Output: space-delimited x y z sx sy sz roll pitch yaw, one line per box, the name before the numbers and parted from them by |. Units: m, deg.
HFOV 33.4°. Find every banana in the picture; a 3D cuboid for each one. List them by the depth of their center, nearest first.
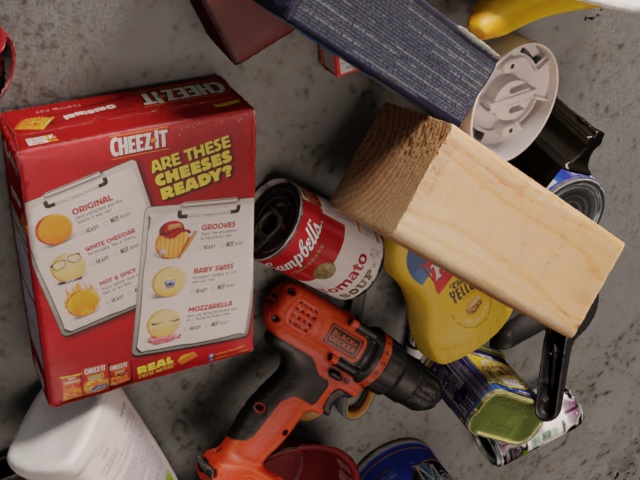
banana | 0.187 -0.188 0.821 0.197 0.070 0.037 -14 117 -19

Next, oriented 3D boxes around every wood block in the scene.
wood block | 0.122 -0.012 0.815 0.205 0.091 0.090 29 90 -34

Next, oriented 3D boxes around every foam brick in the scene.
foam brick | -0.059 -0.167 0.704 0.051 0.053 0.078 -33 133 -6

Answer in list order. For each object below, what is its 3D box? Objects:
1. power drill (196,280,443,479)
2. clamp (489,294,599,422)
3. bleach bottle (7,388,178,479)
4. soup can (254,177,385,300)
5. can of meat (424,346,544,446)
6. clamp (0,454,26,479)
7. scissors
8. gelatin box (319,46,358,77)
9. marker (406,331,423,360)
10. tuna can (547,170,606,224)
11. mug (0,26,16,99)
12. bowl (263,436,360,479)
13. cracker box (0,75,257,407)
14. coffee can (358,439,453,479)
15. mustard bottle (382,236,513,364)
power drill | -0.003 0.151 0.903 0.184 0.057 0.187 33 82 -19
clamp | 0.224 0.082 1.000 0.171 0.039 0.120 -46 127 -30
bleach bottle | -0.161 0.217 0.886 0.068 0.102 0.251 0 136 23
soup can | -0.006 0.001 0.842 0.102 0.069 0.068 27 105 -41
can of meat | 0.161 0.147 1.030 0.101 0.084 0.057 21 109 -39
clamp | -0.335 0.202 0.813 0.210 0.036 0.164 -43 132 3
scissors | 0.012 0.092 0.951 0.096 0.016 0.202 -20 129 -17
gelatin box | 0.033 -0.170 0.770 0.073 0.030 0.089 -23 130 -17
marker | 0.092 0.082 0.988 0.020 0.020 0.121 -9 125 -25
tuna can | 0.217 -0.028 0.974 0.086 0.034 0.086 -15 128 -21
mug | -0.230 -0.092 0.643 0.117 0.093 0.082 -43 152 -50
bowl | -0.045 0.236 0.991 0.161 0.055 0.162 -15 128 -21
cracker box | -0.133 0.001 0.767 0.164 0.072 0.214 -14 126 -23
coffee can | 0.102 0.280 1.051 0.102 0.140 0.103 -15 128 -21
mustard bottle | 0.098 0.006 0.899 0.096 0.058 0.191 -35 121 -17
